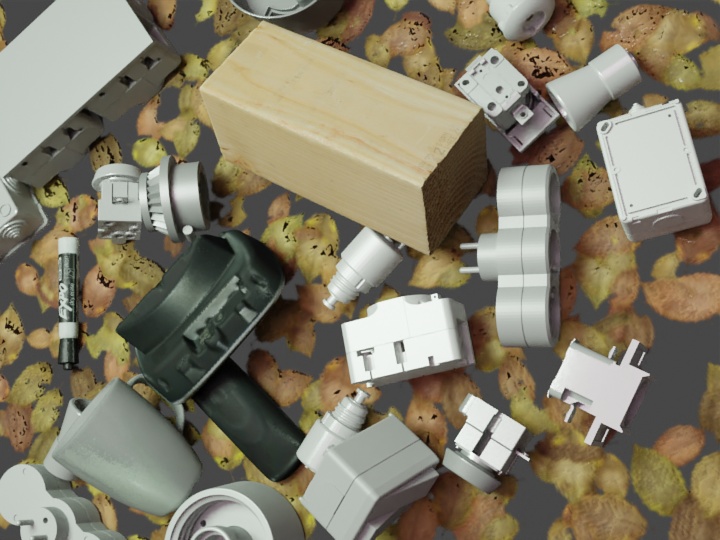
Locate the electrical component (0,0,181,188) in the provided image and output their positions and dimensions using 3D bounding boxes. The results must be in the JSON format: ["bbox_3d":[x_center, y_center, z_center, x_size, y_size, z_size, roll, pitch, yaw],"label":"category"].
[{"bbox_3d":[-0.267,-0.175,0.992,0.186,0.060,0.105,-39,69,11],"label":"electrical component"}]

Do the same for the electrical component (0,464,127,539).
[{"bbox_3d":[-0.261,0.219,0.910,0.138,0.074,0.052,39,96,23],"label":"electrical component"}]

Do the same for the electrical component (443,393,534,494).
[{"bbox_3d":[0.094,0.132,0.801,0.066,0.048,0.055,31,85,24],"label":"electrical component"}]

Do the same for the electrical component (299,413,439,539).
[{"bbox_3d":[0.014,0.157,0.805,0.061,0.096,0.061,42,126,23],"label":"electrical component"}]

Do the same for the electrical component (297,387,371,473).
[{"bbox_3d":[-0.017,0.129,0.848,0.040,0.040,0.078,33,93,24],"label":"electrical component"}]

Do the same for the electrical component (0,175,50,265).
[{"bbox_3d":[-0.355,-0.056,1.011,0.100,0.048,0.099,-37,70,9],"label":"electrical component"}]

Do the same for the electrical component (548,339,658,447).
[{"bbox_3d":[0.175,0.084,0.779,0.064,0.042,0.081,26,90,25],"label":"electrical component"}]

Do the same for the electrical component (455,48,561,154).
[{"bbox_3d":[0.111,-0.136,0.833,0.042,0.064,0.081,-44,68,8],"label":"electrical component"}]

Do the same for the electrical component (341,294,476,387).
[{"bbox_3d":[0.037,0.053,0.835,0.089,0.050,0.055,-15,75,19],"label":"electrical component"}]

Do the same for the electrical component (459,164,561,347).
[{"bbox_3d":[0.111,-0.010,0.816,0.074,0.052,0.138,-2,80,21],"label":"electrical component"}]

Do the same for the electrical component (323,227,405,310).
[{"bbox_3d":[0.000,0.000,0.864,0.078,0.040,0.040,-48,67,7],"label":"electrical component"}]

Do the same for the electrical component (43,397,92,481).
[{"bbox_3d":[-0.246,0.150,0.935,0.044,0.044,0.065,33,98,24],"label":"electrical component"}]

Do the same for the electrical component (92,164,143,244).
[{"bbox_3d":[-0.213,-0.061,0.954,0.048,0.066,0.055,1,70,-13],"label":"electrical component"}]

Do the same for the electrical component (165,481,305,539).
[{"bbox_3d":[-0.105,0.223,0.854,0.108,0.060,0.108,-4,79,21],"label":"electrical component"}]

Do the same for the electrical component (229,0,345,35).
[{"bbox_3d":[-0.061,-0.252,0.922,0.099,0.064,0.099,-4,79,21],"label":"electrical component"}]

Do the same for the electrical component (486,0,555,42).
[{"bbox_3d":[0.121,-0.216,0.855,0.048,0.048,0.062,-39,62,11],"label":"electrical component"}]

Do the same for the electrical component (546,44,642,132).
[{"bbox_3d":[0.181,-0.141,0.819,0.065,0.044,0.044,-34,70,8],"label":"electrical component"}]

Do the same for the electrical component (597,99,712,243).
[{"bbox_3d":[0.214,-0.075,0.785,0.062,0.061,0.096,-16,68,17],"label":"electrical component"}]
